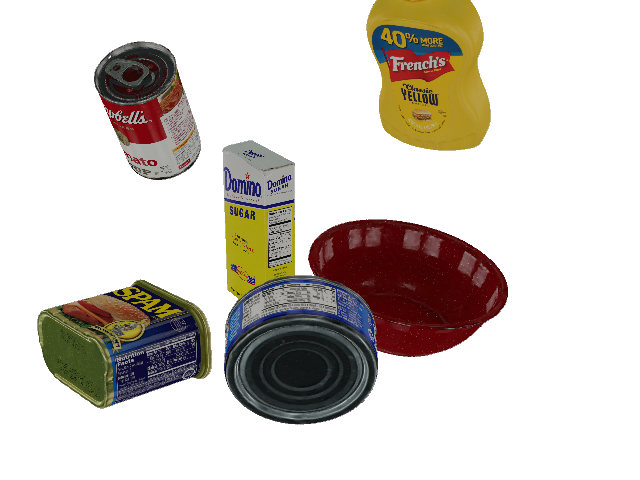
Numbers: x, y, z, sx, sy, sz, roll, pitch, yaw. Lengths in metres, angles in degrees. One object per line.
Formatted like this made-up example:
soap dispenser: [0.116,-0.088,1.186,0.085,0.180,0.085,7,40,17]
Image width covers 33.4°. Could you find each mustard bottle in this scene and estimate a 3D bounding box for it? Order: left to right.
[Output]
mustard bottle: [0.088,-0.161,0.890,0.096,0.058,0.191,14,-36,24]

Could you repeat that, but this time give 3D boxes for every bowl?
bowl: [0.066,0.045,0.859,0.162,0.055,0.162,8,29,-4]

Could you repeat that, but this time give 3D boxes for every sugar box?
sugar box: [-0.068,-0.012,1.165,0.048,0.176,0.093,-17,29,-29]

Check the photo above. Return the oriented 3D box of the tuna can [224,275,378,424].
tuna can: [-0.011,0.062,0.590,0.086,0.086,0.033,0,39,-2]

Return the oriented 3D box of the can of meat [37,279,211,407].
can of meat: [-0.141,0.072,0.760,0.083,0.057,0.102,-16,24,-38]

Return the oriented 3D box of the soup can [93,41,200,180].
soup can: [-0.143,-0.107,0.897,0.068,0.068,0.102,0,-34,8]
